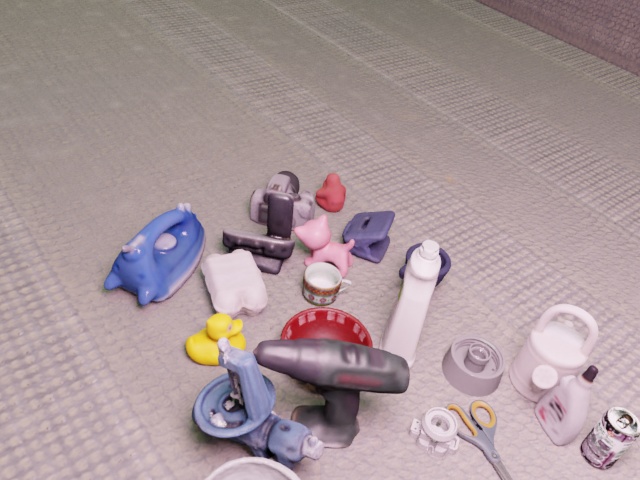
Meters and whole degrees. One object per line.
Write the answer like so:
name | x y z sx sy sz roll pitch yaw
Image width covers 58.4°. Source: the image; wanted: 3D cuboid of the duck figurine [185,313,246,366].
duck figurine | -0.179 0.163 0.985 0.105 0.086 0.077 -7 43 -18

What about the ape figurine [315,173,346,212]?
ape figurine | 0.029 -0.117 1.341 0.078 0.092 0.076 -4 43 -15

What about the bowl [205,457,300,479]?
bowl | -0.092 0.383 0.759 0.167 0.075 0.167 6 41 -5

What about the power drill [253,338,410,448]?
power drill | 0.011 0.226 0.856 0.230 0.208 0.075 2 41 -9

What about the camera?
camera | -0.074 -0.102 1.297 0.143 0.101 0.137 13 41 4

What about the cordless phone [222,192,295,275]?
cordless phone | -0.119 -0.031 1.143 0.147 0.185 0.094 7 41 -2

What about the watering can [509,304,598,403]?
watering can | 0.405 0.193 0.982 0.101 0.194 0.173 13 41 5

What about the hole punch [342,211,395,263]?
hole punch | 0.104 -0.018 1.243 0.101 0.091 0.109 18 42 10

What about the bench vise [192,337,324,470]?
bench vise | -0.086 0.231 0.822 0.207 0.220 0.121 12 41 2

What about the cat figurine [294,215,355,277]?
cat figurine | 0.011 0.004 1.179 0.127 0.118 0.067 17 41 8

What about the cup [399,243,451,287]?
cup | 0.200 0.072 1.156 0.118 0.095 0.091 -20 49 -30

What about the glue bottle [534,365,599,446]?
glue bottle | 0.406 0.257 0.925 0.037 0.173 0.078 -9 44 -20

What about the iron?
iron | -0.298 0.001 1.104 0.118 0.141 0.259 21 42 13

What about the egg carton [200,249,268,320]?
egg carton | -0.163 0.083 1.092 0.107 0.069 0.150 -10 45 -22
